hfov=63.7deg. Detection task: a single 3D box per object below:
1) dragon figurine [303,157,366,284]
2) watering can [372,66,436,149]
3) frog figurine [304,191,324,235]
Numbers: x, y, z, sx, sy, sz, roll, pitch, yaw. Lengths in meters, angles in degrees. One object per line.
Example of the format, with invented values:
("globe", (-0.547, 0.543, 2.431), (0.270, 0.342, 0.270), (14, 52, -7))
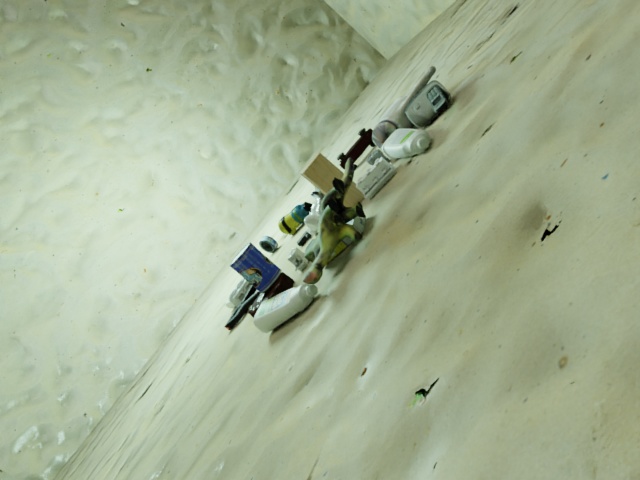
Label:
("dragon figurine", (0.016, -0.039, 1.429), (0.238, 0.121, 0.420), (-48, 19, 37))
("watering can", (0.284, -0.439, 1.773), (0.227, 0.104, 0.342), (-54, -4, -21))
("frog figurine", (0.006, -0.095, 1.886), (0.137, 0.123, 0.159), (-175, 88, -67))
